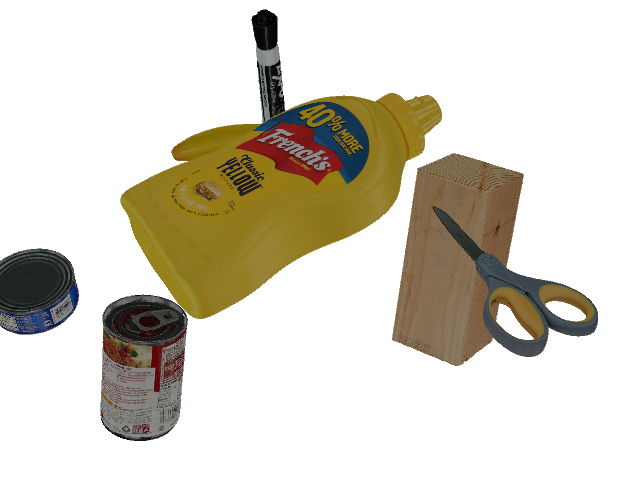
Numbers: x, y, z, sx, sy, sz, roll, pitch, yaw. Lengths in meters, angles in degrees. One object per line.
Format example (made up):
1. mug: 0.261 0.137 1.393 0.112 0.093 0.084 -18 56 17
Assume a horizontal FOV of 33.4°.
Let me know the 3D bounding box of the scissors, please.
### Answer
1. scissors: 0.156 0.025 0.859 0.096 0.016 0.202 -1 34 -6

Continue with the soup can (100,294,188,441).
1. soup can: -0.146 0.105 0.879 0.068 0.102 0.068 6 30 -4

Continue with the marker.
1. marker: -0.038 -0.124 0.810 0.020 0.020 0.121 0 -41 3

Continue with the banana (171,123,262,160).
1. banana: -0.078 -0.113 1.277 0.198 0.037 0.069 8 40 16

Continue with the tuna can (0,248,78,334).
1. tuna can: -0.276 0.049 1.024 0.086 0.034 0.086 -1 43 1

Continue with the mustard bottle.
1. mustard bottle: -0.012 -0.035 0.618 0.191 0.058 0.096 -29 45 -15

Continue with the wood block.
1. wood block: 0.151 0.020 1.184 0.090 0.206 0.090 20 26 29
